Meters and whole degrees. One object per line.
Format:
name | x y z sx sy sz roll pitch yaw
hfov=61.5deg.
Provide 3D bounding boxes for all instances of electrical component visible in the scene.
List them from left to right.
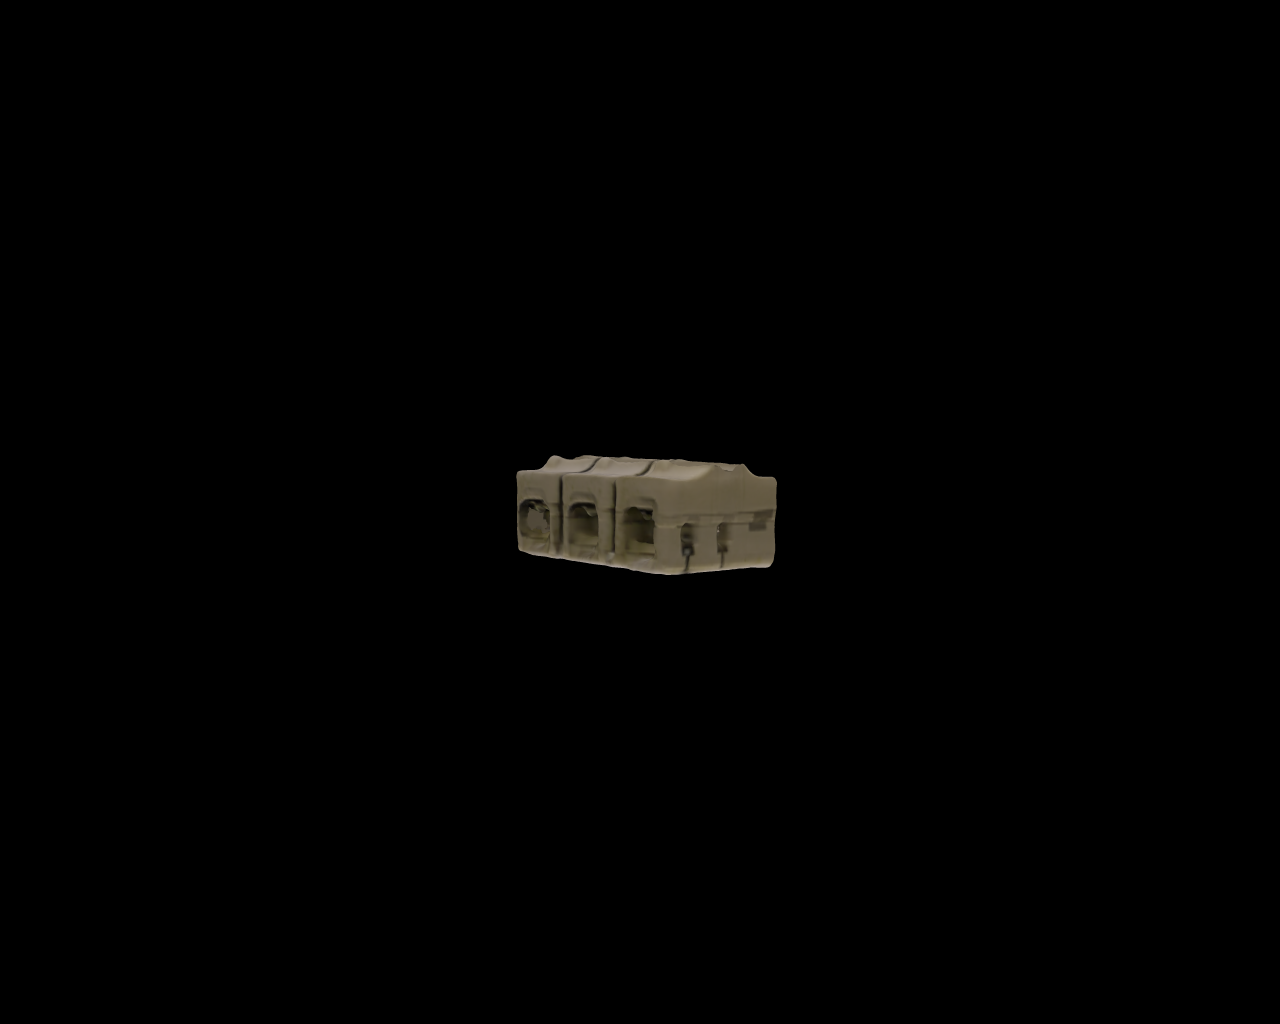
electrical component | 0.001 -0.003 0.650 0.089 0.061 0.150 -4 6 -39
